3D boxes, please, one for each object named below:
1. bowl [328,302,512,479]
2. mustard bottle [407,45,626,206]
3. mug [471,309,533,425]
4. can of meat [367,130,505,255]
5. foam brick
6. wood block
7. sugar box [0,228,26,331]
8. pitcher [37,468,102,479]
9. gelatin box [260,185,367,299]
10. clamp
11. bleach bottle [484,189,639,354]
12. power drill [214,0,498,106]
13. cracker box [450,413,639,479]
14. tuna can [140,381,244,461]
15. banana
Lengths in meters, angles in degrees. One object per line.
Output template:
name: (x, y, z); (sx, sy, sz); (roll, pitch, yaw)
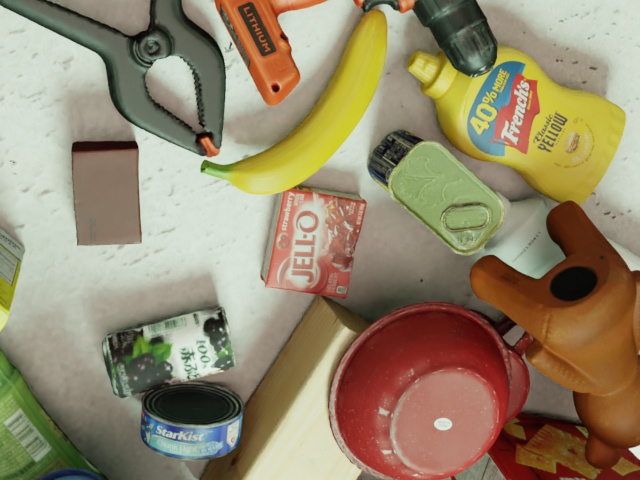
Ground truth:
bowl: (0.090, 0.134, 0.853); (0.162, 0.055, 0.162); (-5, 108, -15)
mustard bottle: (0.157, -0.108, 0.895); (0.191, 0.058, 0.096); (25, 97, -17)
mug: (0.142, 0.109, 0.937); (0.117, 0.081, 0.093); (-39, 109, 0)
can of meat: (0.093, -0.043, 0.885); (0.102, 0.084, 0.057); (39, 94, -18)
foam brick: (-0.169, -0.038, 0.848); (0.053, 0.051, 0.078); (-2, 105, -10)
wood block: (-0.011, 0.163, 0.915); (0.090, 0.091, 0.206); (30, 97, -20)
sugar box: (-0.267, 0.049, 0.785); (0.093, 0.176, 0.048); (-45, 111, 2)
pitcher: (-0.134, 0.283, 0.844); (0.242, 0.149, 0.145); (47, 55, -43)
gelatin box: (-0.006, 0.001, 0.904); (0.073, 0.030, 0.089); (9, 103, -14)
clamp: (-0.128, -0.162, 0.831); (0.164, 0.036, 0.210); (-37, 111, -1)
bleach bottle: (0.241, 0.034, 0.949); (0.250, 0.068, 0.102); (38, 95, -16)
power drill: (0.026, -0.178, 0.826); (0.187, 0.057, 0.184); (-29, 88, -7)
cracker box: (0.217, 0.224, 0.914); (0.164, 0.214, 0.072); (12, 104, -15)
tuna can: (-0.107, 0.151, 0.894); (0.086, 0.086, 0.034); (2, 106, -13)
banana: (-0.004, -0.099, 0.865); (0.197, 0.037, 0.069); (-44, 126, -8)
